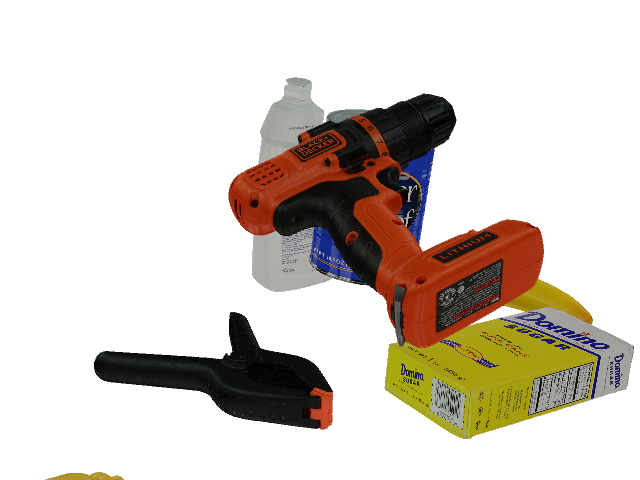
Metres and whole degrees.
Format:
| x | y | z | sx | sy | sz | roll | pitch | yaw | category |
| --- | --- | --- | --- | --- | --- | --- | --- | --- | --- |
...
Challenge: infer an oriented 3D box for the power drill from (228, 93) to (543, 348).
| x | y | z | sx | sy | sz | roll | pitch | yaw | category |
| --- | --- | --- | --- | --- | --- | --- | --- | --- | --- |
| 0.057 | -0.022 | 0.708 | 0.184 | 0.057 | 0.188 | -28 | 44 | -21 | power drill |

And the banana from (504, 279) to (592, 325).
| x | y | z | sx | sy | sz | roll | pitch | yaw | category |
| --- | --- | --- | --- | --- | --- | --- | --- | --- | --- |
| 0.181 | 0.056 | 1.106 | 0.198 | 0.037 | 0.069 | 7 | 39 | 12 | banana |

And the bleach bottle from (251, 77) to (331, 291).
| x | y | z | sx | sy | sz | roll | pitch | yaw | category |
| --- | --- | --- | --- | --- | --- | --- | --- | --- | --- |
| -0.027 | -0.068 | 1.260 | 0.102 | 0.251 | 0.068 | -13 | 30 | -34 | bleach bottle |

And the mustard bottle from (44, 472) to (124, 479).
| x | y | z | sx | sy | sz | roll | pitch | yaw | category |
| --- | --- | --- | --- | --- | --- | --- | --- | --- | --- |
| -0.221 | 0.232 | 0.851 | 0.096 | 0.058 | 0.191 | 7 | 15 | 28 | mustard bottle |

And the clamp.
| x | y | z | sx | sy | sz | roll | pitch | yaw | category |
| --- | --- | --- | --- | --- | --- | --- | --- | --- | --- |
| -0.063 | 0.108 | 0.902 | 0.210 | 0.036 | 0.164 | 13 | 21 | 35 | clamp |

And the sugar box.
| x | y | z | sx | sy | sz | roll | pitch | yaw | category |
| --- | --- | --- | --- | --- | --- | --- | --- | --- | --- |
| 0.147 | 0.097 | 0.821 | 0.175 | 0.048 | 0.093 | -12 | 25 | -34 | sugar box |

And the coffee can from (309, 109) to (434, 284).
| x | y | z | sx | sy | sz | roll | pitch | yaw | category |
| --- | --- | --- | --- | --- | --- | --- | --- | --- | --- |
| 0.048 | -0.041 | 0.988 | 0.103 | 0.140 | 0.103 | 7 | 19 | -2 | coffee can |
